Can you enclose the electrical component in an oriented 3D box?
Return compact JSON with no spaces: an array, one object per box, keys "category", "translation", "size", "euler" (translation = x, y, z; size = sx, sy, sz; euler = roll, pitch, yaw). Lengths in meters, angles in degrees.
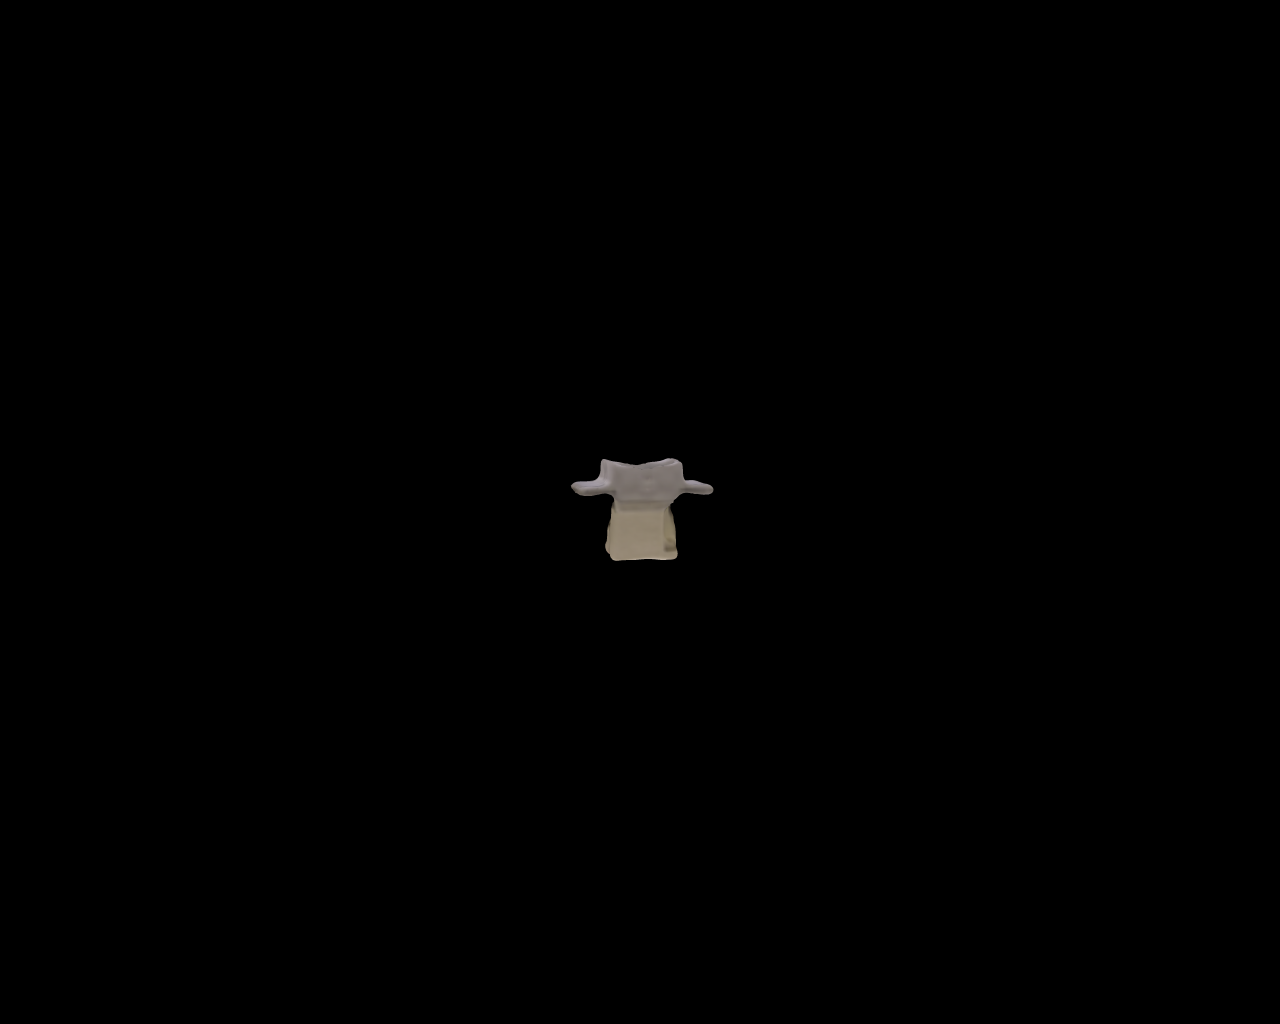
[{"category":"electrical component","translation":[0.001,-0.003,0.650],"size":[0.081,0.063,0.042],"euler":[-1,8,-9]}]
